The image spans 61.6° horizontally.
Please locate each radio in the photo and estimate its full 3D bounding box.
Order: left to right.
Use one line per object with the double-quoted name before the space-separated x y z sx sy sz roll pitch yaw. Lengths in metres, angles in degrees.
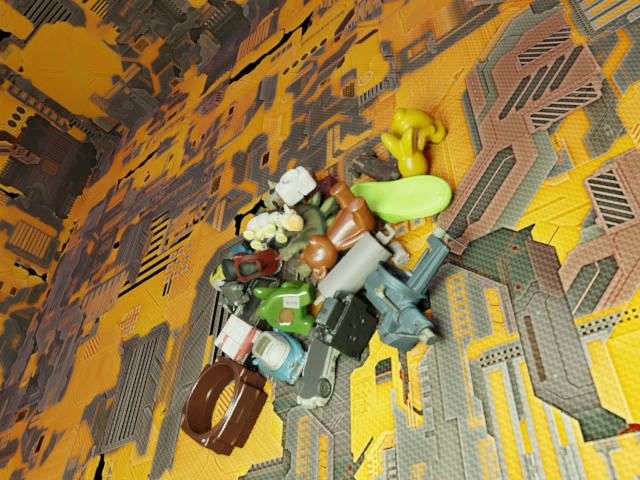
"radio" -0.166 0.201 1.386 0.131 0.073 0.229 11 67 52

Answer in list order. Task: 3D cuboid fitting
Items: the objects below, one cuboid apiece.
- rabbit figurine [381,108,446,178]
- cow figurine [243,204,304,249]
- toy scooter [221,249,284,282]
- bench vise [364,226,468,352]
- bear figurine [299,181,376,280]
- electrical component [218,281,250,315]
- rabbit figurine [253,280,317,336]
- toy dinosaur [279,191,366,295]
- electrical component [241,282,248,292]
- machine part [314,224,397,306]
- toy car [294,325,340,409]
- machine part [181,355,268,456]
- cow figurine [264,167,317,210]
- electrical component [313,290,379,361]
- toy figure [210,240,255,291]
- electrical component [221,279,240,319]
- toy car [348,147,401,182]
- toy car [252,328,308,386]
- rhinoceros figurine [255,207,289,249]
"rabbit figurine" 0.223 -0.221 1.276 0.122 0.162 0.173 -7 71 31
"cow figurine" -0.108 -0.044 1.356 0.167 0.068 0.098 -16 41 27
"toy scooter" -0.168 0.062 1.386 0.135 0.075 0.184 -19 6 -30
"bench vise" 0.183 0.087 1.042 0.240 0.129 0.224 -58 25 12
"bear figurine" 0.026 -0.016 1.214 0.196 0.131 0.120 -37 41 -1
"electrical component" -0.223 0.149 1.381 0.102 0.078 0.045 0 35 45
"rabbit figurine" -0.074 0.152 1.281 0.159 0.121 0.170 -8 12 10
"toy dinosaur" -0.003 -0.004 1.356 0.198 0.105 0.472 -38 49 15
"electrical component" -0.187 0.119 1.475 0.021 0.094 0.063 25 78 21
"machine part" 0.077 0.066 1.166 0.243 0.079 0.079 -47 35 11
"toy car" 0.003 0.263 1.156 0.074 0.056 0.202 -8 55 38
"machine part" -0.233 0.390 1.285 0.202 0.087 0.201 6 64 53
"cow figurine" -0.092 -0.150 1.608 0.195 0.085 0.127 -31 44 29
"electrical component" 0.050 0.172 1.111 0.058 0.134 0.115 6 66 49
"toy figure" -0.254 0.079 1.593 0.180 0.082 0.089 -53 14 12
"electrical component" -0.236 0.164 1.515 0.075 0.048 0.119 -15 82 44
"toy car" 0.141 -0.190 1.406 0.089 0.053 0.202 -54 36 2
"toy car" -0.103 0.262 1.236 0.109 0.102 0.162 -58 33 -7
"rhinoceros figurine" -0.146 -0.029 1.569 0.112 0.073 0.191 -53 34 -4
